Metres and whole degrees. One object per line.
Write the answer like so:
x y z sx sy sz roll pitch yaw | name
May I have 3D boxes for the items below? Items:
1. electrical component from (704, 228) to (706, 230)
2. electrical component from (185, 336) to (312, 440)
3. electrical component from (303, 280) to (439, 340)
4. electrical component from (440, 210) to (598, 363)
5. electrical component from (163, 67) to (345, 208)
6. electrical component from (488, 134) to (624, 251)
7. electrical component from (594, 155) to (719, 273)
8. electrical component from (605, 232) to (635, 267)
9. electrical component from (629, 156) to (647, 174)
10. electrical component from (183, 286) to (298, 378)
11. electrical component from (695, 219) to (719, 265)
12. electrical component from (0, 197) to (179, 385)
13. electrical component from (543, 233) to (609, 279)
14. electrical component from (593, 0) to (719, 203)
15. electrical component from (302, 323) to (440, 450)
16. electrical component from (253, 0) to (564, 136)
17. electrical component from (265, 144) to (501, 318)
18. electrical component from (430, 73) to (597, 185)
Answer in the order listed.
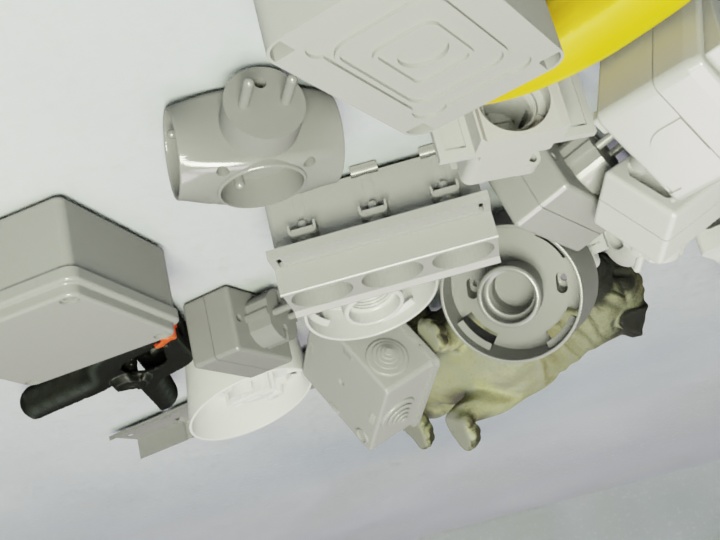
0.193 -0.052 0.654 0.048 0.062 0.048 -13 160 -5 | electrical component
-0.087 0.086 0.831 0.099 0.064 0.099 -12 160 -5 | electrical component
0.000 0.000 0.696 0.099 0.064 0.099 -14 147 -9 | electrical component
0.101 0.011 0.692 0.099 0.099 0.064 -22 -174 22 | electrical component
-0.046 -0.065 0.485 0.077 0.044 0.079 -8 159 -17 | electrical component
0.126 -0.057 0.620 0.076 0.047 0.083 -40 151 23 | electrical component
0.170 -0.030 0.610 0.066 0.047 0.076 -33 146 -29 | electrical component
0.201 -0.030 0.746 0.062 0.048 0.048 -13 161 -24 | electrical component
0.172 -0.086 0.564 0.066 0.048 0.055 -44 169 -35 | electrical component
-0.068 0.037 0.737 0.077 0.047 0.066 -24 158 24 | electrical component
0.279 -0.032 0.774 0.050 0.055 0.089 -29 155 35 | electrical component
-0.175 0.015 0.595 0.109 0.056 0.109 -20 159 15 | electrical component
0.131 -0.017 0.737 0.081 0.042 0.064 -24 161 27 | electrical component
0.150 -0.091 0.485 0.062 0.096 0.061 39 132 -24 | electrical component
0.004 0.070 0.772 0.048 0.099 0.099 -29 152 -28 | electrical component
0.017 -0.104 0.404 0.078 0.057 0.113 -25 157 27 | electrical component
0.012 -0.023 0.607 0.121 0.063 0.078 -15 160 4 | electrical component
0.072 -0.075 0.543 0.081 0.042 0.063 -11 163 -8 | electrical component
